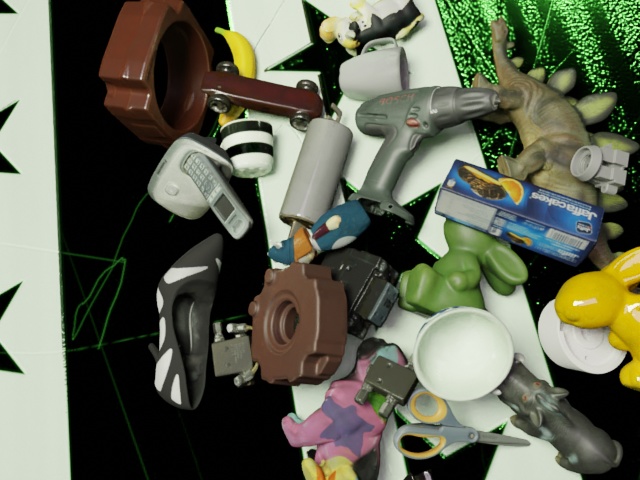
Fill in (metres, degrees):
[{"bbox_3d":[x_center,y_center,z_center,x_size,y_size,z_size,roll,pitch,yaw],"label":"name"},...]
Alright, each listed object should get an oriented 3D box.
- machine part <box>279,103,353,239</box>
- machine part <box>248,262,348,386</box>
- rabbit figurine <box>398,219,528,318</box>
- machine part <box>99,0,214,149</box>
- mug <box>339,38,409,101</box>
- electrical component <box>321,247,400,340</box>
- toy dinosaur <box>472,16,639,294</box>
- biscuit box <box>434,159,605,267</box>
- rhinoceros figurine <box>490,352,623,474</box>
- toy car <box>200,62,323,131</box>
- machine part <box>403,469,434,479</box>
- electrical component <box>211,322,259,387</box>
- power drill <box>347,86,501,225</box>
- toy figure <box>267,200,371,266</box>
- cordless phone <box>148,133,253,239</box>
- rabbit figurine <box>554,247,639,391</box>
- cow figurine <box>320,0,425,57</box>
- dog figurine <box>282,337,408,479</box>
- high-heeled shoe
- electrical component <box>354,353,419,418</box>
[{"bbox_3d":[-0.005,-0.101,0.849,0.079,0.079,0.243,14,76,13],"label":"machine part"},{"bbox_3d":[-0.034,0.115,0.740,0.179,0.056,0.179,-20,63,47],"label":"machine part"},{"bbox_3d":[0.205,0.034,0.750,0.159,0.121,0.170,19,79,10],"label":"rabbit figurine"},{"bbox_3d":[-0.257,-0.267,0.873,0.087,0.201,0.201,11,77,15],"label":"machine part"},{"bbox_3d":[0.087,-0.279,0.882,0.107,0.080,0.109,-3,81,18],"label":"mug"},{"bbox_3d":[0.048,0.073,0.771,0.134,0.058,0.115,18,77,46],"label":"electrical component"},{"bbox_3d":[0.347,-0.119,0.781,0.199,0.105,0.471,-15,80,1],"label":"toy dinosaur"},{"bbox_3d":[0.259,-0.038,0.710,0.203,0.059,0.063,22,58,15],"label":"biscuit box"},{"bbox_3d":[0.288,0.222,0.689,0.190,0.112,0.073,42,87,10],"label":"rhinoceros figurine"},{"bbox_3d":[-0.095,-0.236,0.894,0.202,0.053,0.089,9,66,-7],"label":"toy car"},{"bbox_3d":[0.104,0.356,0.696,0.139,0.039,0.084,-14,76,-29],"label":"machine part"},{"bbox_3d":[-0.126,0.170,0.808,0.078,0.045,0.102,-7,73,7],"label":"electrical component"},{"bbox_3d":[0.132,-0.131,0.795,0.232,0.086,0.207,17,91,44],"label":"power drill"},{"bbox_3d":[-0.003,-0.004,0.774,0.154,0.064,0.058,-30,47,3],"label":"toy figure"},{"bbox_3d":[-0.177,-0.060,0.842,0.146,0.088,0.184,-46,71,34],"label":"cordless phone"},{"bbox_3d":[0.380,0.085,0.654,0.173,0.121,0.162,21,71,11],"label":"rabbit figurine"},{"bbox_3d":[0.088,-0.364,0.916,0.167,0.068,0.098,-29,78,2],"label":"cow figurine"},{"bbox_3d":[0.067,0.242,0.725,0.219,0.108,0.191,-28,71,-2],"label":"dog figurine"},{"bbox_3d":[-0.182,0.122,0.800,0.145,0.086,0.248,35,101,37],"label":"high-heeled shoe"},{"bbox_3d":[0.088,0.176,0.681,0.063,0.021,0.094,23,60,30],"label":"electrical component"}]
